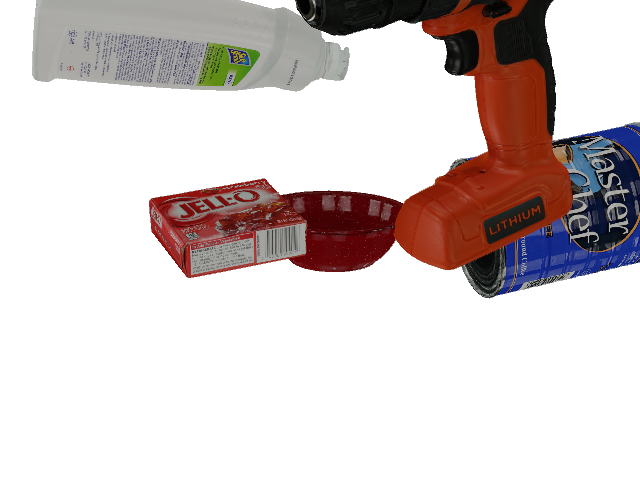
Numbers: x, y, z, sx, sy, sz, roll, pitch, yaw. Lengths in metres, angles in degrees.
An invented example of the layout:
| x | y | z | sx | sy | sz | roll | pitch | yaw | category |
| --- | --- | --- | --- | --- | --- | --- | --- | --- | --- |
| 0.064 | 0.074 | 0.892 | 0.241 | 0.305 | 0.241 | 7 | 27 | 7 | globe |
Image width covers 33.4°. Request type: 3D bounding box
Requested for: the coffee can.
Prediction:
| x | y | z | sx | sy | sz | roll | pitch | yaw | category |
| --- | --- | --- | --- | --- | --- | --- | --- | --- | --- |
| 0.175 | -0.022 | 0.773 | 0.140 | 0.103 | 0.103 | -12 | 2 | -11 | coffee can |

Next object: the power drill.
| x | y | z | sx | sy | sz | roll | pitch | yaw | category |
| --- | --- | --- | --- | --- | --- | --- | --- | --- | --- |
| 0.073 | -0.081 | 0.552 | 0.184 | 0.188 | 0.057 | -22 | 37 | -25 | power drill |

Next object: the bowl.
| x | y | z | sx | sy | sz | roll | pitch | yaw | category |
| --- | --- | --- | --- | --- | --- | --- | --- | --- | --- |
| 0.013 | -0.007 | 1.112 | 0.162 | 0.055 | 0.162 | 0 | 17 | 0 | bowl |

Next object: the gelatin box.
| x | y | z | sx | sy | sz | roll | pitch | yaw | category |
| --- | --- | --- | --- | --- | --- | --- | --- | --- | --- |
| -0.063 | -0.010 | 0.725 | 0.089 | 0.030 | 0.073 | -11 | 30 | -23 | gelatin box |

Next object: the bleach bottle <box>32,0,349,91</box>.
| x | y | z | sx | sy | sz | roll | pitch | yaw | category |
| --- | --- | --- | --- | --- | --- | --- | --- | --- | --- |
| -0.103 | -0.159 | 0.870 | 0.250 | 0.068 | 0.103 | 7 | -26 | -13 | bleach bottle |
